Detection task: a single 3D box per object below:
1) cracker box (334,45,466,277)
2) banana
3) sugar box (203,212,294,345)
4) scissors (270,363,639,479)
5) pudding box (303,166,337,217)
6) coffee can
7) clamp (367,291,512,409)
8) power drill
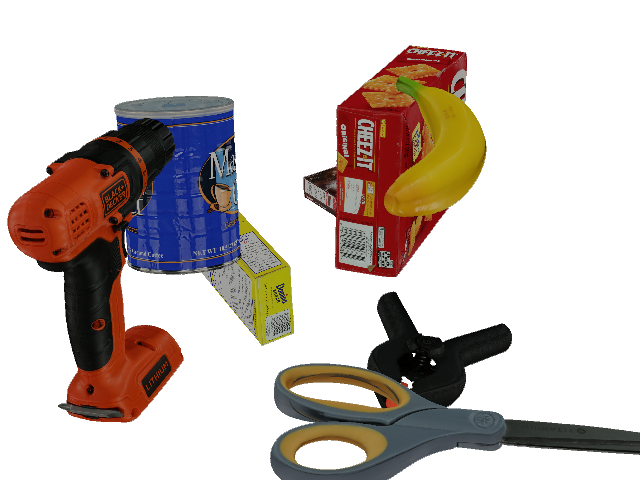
[{"bbox_3d":[0.083,-0.083,1.043,0.072,0.164,0.213,10,28,21],"label":"cracker box"},{"bbox_3d":[0.083,-0.063,0.754,0.069,0.037,0.197,5,30,3],"label":"banana"},{"bbox_3d":[-0.088,0.022,1.121,0.048,0.093,0.176,-19,41,-21],"label":"sugar box"},{"bbox_3d":[0.064,0.099,0.502,0.202,0.016,0.096,11,32,20],"label":"scissors"},{"bbox_3d":[0.044,-0.079,1.617,0.113,0.039,0.090,-22,36,-30],"label":"pudding box"},{"bbox_3d":[-0.124,-0.051,0.936,0.103,0.140,0.103,-2,14,0],"label":"coffee can"},{"bbox_3d":[0.078,0.092,0.882,0.120,0.039,0.171,14,23,25],"label":"clamp"},{"bbox_3d":[-0.146,0.019,0.763,0.057,0.188,0.184,3,25,21],"label":"power drill"}]
